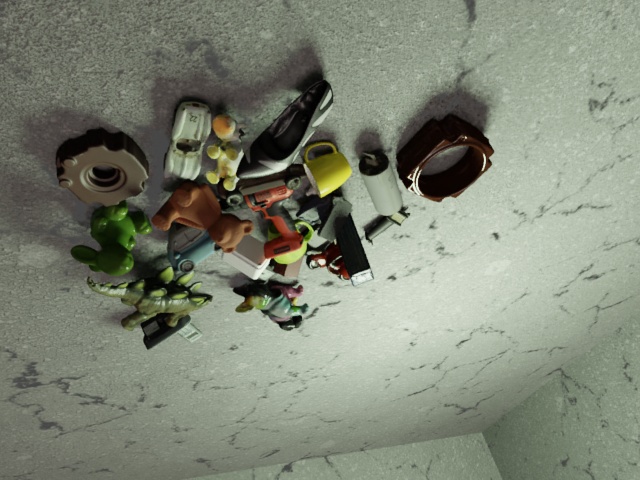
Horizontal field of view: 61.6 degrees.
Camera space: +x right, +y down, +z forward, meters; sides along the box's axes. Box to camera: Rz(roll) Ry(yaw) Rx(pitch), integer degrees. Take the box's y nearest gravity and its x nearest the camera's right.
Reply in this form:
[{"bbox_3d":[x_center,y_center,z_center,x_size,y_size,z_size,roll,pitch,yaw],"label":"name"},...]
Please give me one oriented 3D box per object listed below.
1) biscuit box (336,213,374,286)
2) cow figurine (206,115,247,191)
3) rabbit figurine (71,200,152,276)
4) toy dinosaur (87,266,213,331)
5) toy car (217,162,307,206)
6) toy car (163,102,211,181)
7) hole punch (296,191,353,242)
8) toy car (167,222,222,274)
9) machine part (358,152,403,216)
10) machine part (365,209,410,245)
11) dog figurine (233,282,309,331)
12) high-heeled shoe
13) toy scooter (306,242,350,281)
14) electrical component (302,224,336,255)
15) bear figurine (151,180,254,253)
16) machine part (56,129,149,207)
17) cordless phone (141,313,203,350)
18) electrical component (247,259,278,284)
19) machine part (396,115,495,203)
[{"bbox_3d":[0.081,0.019,1.395,0.063,0.203,0.059,-21,144,5],"label":"biscuit box"},{"bbox_3d":[-0.187,-0.196,1.116,0.068,0.098,0.167,18,132,6],"label":"cow figurine"},{"bbox_3d":[-0.465,0.008,1.184,0.159,0.170,0.121,-24,142,7],"label":"rabbit figurine"},{"bbox_3d":[-0.423,0.142,1.377,0.198,0.105,0.471,-34,159,23],"label":"toy dinosaur"},{"bbox_3d":[-0.132,-0.139,1.202,0.202,0.089,0.053,-15,138,-5],"label":"toy car"},{"bbox_3d":[-0.273,-0.195,1.101,0.073,0.056,0.201,3,138,-25],"label":"toy car"},{"bbox_3d":[0.013,-0.070,1.350,0.115,0.092,0.142,-58,154,3],"label":"hole punch"},{"bbox_3d":[-0.311,0.001,1.300,0.162,0.109,0.102,-33,124,4],"label":"toy car"},{"bbox_3d":[0.154,-0.137,1.333,0.079,0.079,0.243,-22,143,6],"label":"machine part"},{"bbox_3d":[0.182,-0.041,1.501,0.139,0.039,0.084,-42,146,25],"label":"machine part"},{"bbox_3d":[-0.156,0.194,1.606,0.219,0.108,0.191,5,140,-21],"label":"dog figurine"},{"bbox_3d":[-0.068,-0.220,1.076,0.249,0.086,0.145,-44,174,-22],"label":"high-heeled shoe"},{"bbox_3d":[0.062,0.049,1.536,0.184,0.075,0.135,18,130,-32],"label":"toy scooter"},{"bbox_3d":[-0.005,-0.004,1.462,0.102,0.045,0.078,-31,142,16],"label":"electrical component"},{"bbox_3d":[-0.255,-0.039,1.205,0.120,0.132,0.195,-40,106,23],"label":"bear figurine"},{"bbox_3d":[-0.442,-0.143,1.099,0.179,0.056,0.179,-12,143,-9],"label":"machine part"},{"bbox_3d":[-0.437,0.282,1.608,0.146,0.089,0.184,-33,151,-6],"label":"cordless phone"},{"bbox_3d":[-0.172,0.072,1.488,0.075,0.048,0.119,-38,138,24],"label":"electrical component"},{"bbox_3d":[0.307,-0.193,1.320,0.201,0.087,0.201,15,131,-38],"label":"machine part"}]
